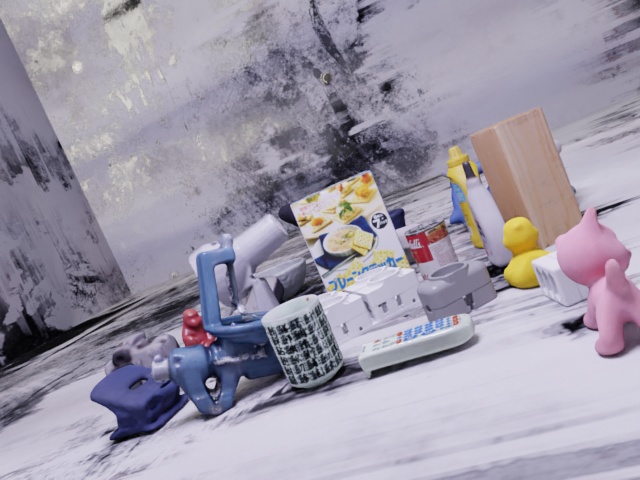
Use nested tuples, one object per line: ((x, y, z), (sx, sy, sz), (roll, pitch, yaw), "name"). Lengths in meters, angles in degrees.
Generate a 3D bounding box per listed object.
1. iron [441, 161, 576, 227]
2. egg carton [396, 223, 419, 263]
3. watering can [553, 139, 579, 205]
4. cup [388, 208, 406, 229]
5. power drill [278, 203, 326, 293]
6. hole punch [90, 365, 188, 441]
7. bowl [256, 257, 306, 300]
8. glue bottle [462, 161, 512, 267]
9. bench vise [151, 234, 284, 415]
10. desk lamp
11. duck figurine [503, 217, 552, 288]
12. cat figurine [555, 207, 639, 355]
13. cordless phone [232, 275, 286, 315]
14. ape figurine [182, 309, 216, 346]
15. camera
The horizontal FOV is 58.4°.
((0.392, -0.122, 1.225), (0.257, 0.141, 0.119), (-20, 7, 24), "iron")
((0.164, 0.018, 1.200), (0.150, 0.069, 0.107), (-20, 7, 23), "egg carton")
((0.407, -0.140, 1.085), (0.100, 0.194, 0.173), (-19, 8, 28), "watering can")
((0.176, -0.021, 1.362), (0.091, 0.095, 0.118), (-16, 9, 46), "cup")
((0.011, 0.004, 1.226), (0.076, 0.208, 0.229), (-28, 8, -37), "power drill")
((-0.269, 0.233, 0.862), (0.101, 0.091, 0.109), (-21, 7, 22), "hole punch")
((-0.099, 0.107, 1.374), (0.167, 0.075, 0.167), (-23, 6, 3), "bowl")
((0.261, -0.044, 0.909), (0.037, 0.173, 0.078), (-23, 7, 3), "glue bottle")
((-0.138, 0.115, 0.792), (0.208, 0.220, 0.121), (-28, 8, -35), "bench vise")
((-0.105, 0.074, 1.035), (0.203, 0.213, 0.118), (-23, 7, 1), "desk lamp")
((0.278, 0.012, 0.776), (0.077, 0.086, 0.105), (-22, 7, 13), "duck figurine")
((0.265, 0.029, 0.539), (0.067, 0.118, 0.128), (-21, 7, 16), "cat figurine")
((-0.154, 0.087, 1.232), (0.147, 0.185, 0.094), (-16, 10, 47), "cordless phone")
((-0.259, 0.188, 1.193), (0.078, 0.092, 0.076), (-28, 8, -36), "ape figurine")
((-0.324, 0.221, 1.105), (0.143, 0.101, 0.137), (-21, 7, 14), "camera")
